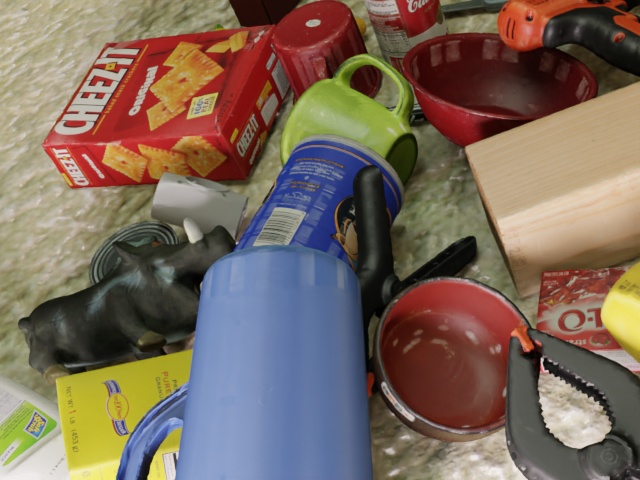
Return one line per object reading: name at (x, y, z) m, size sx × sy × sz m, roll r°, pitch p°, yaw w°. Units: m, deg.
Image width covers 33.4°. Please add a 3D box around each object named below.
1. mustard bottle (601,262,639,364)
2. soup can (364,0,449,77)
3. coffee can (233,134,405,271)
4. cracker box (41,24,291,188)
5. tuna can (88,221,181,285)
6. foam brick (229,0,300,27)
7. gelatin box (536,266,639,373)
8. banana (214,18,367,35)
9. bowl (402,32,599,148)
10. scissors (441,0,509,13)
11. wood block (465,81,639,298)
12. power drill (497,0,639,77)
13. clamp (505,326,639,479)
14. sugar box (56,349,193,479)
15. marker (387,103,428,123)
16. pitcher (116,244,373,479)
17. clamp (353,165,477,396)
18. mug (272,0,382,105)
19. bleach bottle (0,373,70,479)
mustard bottle at (0.277, 0.018, 0.703) m, size 0.096 × 0.058 × 0.191 m, roll 38°, pitch 58°, yaw 25°
soup can at (0.082, -0.210, 1.006) m, size 0.068 × 0.102 × 0.068 m, roll -14°, pitch 44°, yaw 13°
coffee can at (-0.006, 0.001, 0.841) m, size 0.103 × 0.102 × 0.140 m, roll 7°, pitch 52°, yaw 31°
cracker box at (-0.149, -0.134, 1.067) m, size 0.214 × 0.072 × 0.164 m, roll 0°, pitch 48°, yaw 27°
tuna can at (-0.158, 0.025, 0.943) m, size 0.086 × 0.033 × 0.086 m, roll -14°, pitch 44°, yaw 13°
foam brick at (-0.056, -0.277, 1.176) m, size 0.051 × 0.053 × 0.078 m, roll 15°, pitch 56°, yaw 36°
gelatin box at (0.197, 0.055, 0.742) m, size 0.089 × 0.030 × 0.073 m, roll -4°, pitch 47°, yaw 23°
banana at (-0.049, -0.210, 1.118) m, size 0.198 × 0.037 × 0.069 m, roll 7°, pitch 53°, yaw 31°
bowl at (0.146, -0.117, 0.894) m, size 0.162 × 0.055 × 0.162 m, roll 3°, pitch 34°, yaw -2°
scissors at (0.186, -0.249, 1.056) m, size 0.202 × 0.016 × 0.096 m, roll 10°, pitch 55°, yaw 33°
wood block at (0.224, -0.048, 0.787) m, size 0.206 × 0.090 × 0.091 m, roll -20°, pitch 43°, yaw 6°
power drill at (0.271, -0.177, 0.896) m, size 0.184 × 0.057 × 0.188 m, roll -26°, pitch 41°, yaw -31°
clamp at (0.185, 0.135, 0.639) m, size 0.164 × 0.036 × 0.210 m, roll -23°, pitch 58°, yaw -1°
sugar box at (-0.095, 0.124, 0.770) m, size 0.176 × 0.048 × 0.093 m, roll -14°, pitch 42°, yaw -10°
marker at (0.080, -0.115, 0.975) m, size 0.121 × 0.020 × 0.020 m, roll -7°, pitch 46°, yaw 20°
pitcher at (-0.038, 0.130, 0.667) m, size 0.145 × 0.149 × 0.243 m, roll -41°, pitch 40°, yaw 49°
clamp at (0.060, 0.041, 0.794) m, size 0.039 × 0.120 × 0.171 m, roll -20°, pitch 52°, yaw 60°
mug at (0.005, -0.167, 1.016) m, size 0.093 × 0.081 × 0.117 m, roll -15°, pitch 44°, yaw 12°
bleach bottle at (-0.247, 0.164, 0.831) m, size 0.251 × 0.068 × 0.102 m, roll 18°, pitch 59°, yaw 35°
